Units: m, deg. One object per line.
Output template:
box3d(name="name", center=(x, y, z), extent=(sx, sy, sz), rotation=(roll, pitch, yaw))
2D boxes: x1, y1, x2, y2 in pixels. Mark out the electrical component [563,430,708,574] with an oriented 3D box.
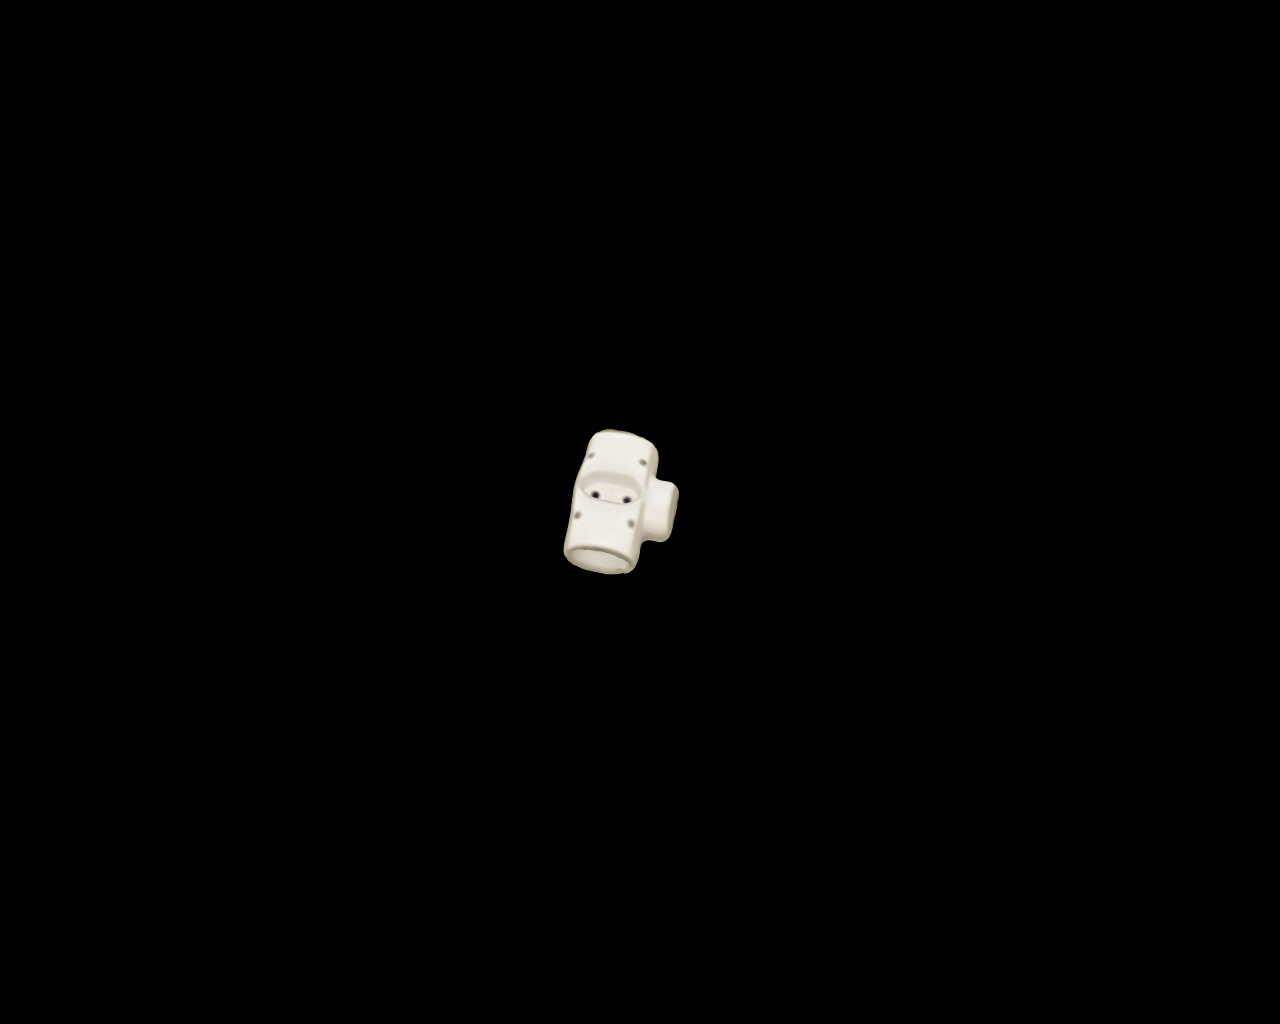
box3d(name="electrical component", center=(0.001, -0.003, 0.650), extent=(0.079, 0.077, 0.043), rotation=(11, -24, 5))
